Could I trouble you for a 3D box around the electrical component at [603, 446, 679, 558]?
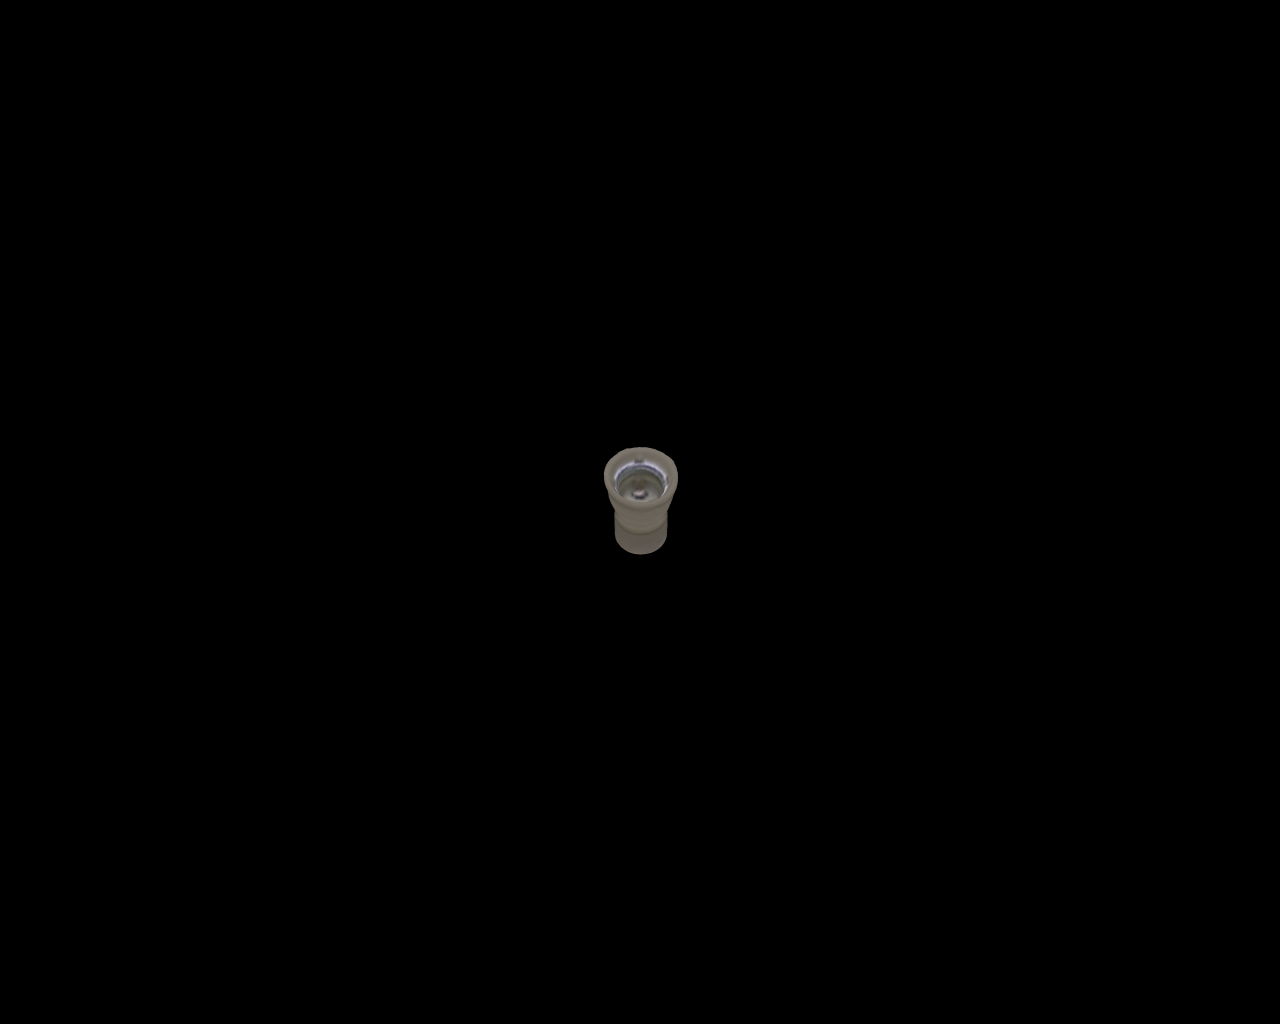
[{"bbox_3d":[0.001,-0.003,0.650,0.044,0.044,0.065,0,-37,0],"label":"electrical component"}]
